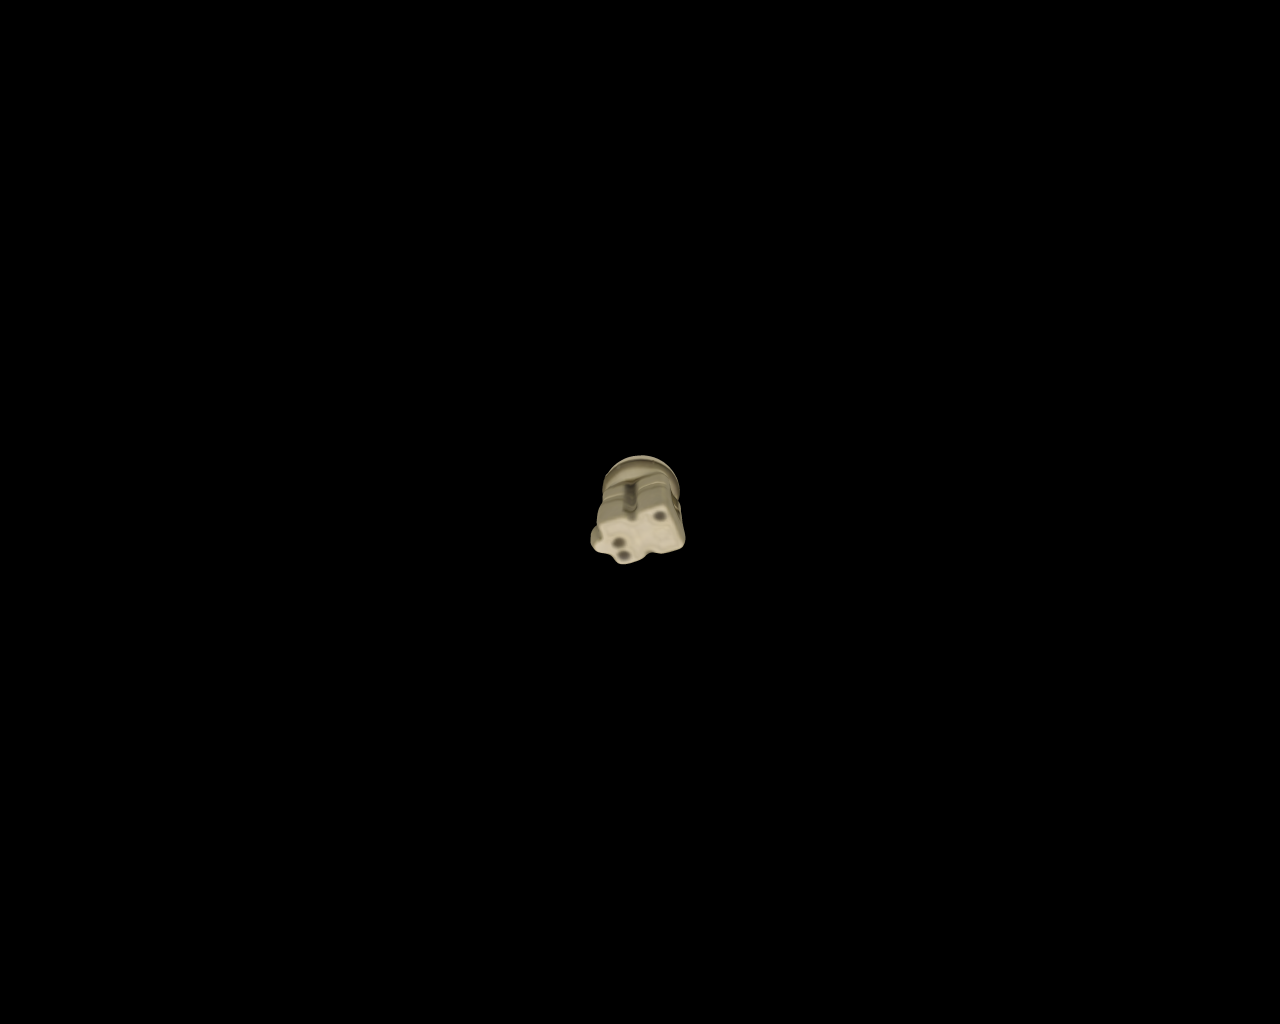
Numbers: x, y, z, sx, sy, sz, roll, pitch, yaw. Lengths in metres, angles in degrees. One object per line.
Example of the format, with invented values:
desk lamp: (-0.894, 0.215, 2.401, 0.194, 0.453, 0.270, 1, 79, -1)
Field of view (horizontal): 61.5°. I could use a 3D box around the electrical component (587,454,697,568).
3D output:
electrical component: (0.001, -0.003, 0.650, 0.066, 0.048, 0.055, -15, 36, 11)
